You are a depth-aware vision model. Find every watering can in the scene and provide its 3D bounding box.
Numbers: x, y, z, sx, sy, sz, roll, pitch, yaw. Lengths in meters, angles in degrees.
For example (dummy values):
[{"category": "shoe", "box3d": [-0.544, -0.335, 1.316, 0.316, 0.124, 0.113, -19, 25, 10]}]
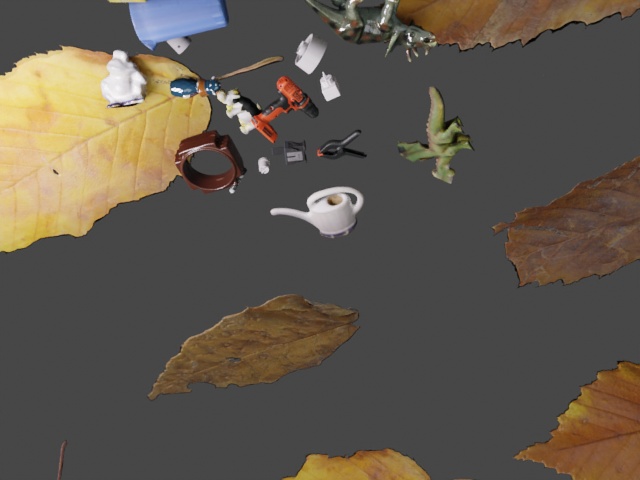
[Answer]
[{"category": "watering can", "box3d": [0.006, -0.098, 1.953, 0.347, 0.106, 0.219, -15, 135, 8]}]

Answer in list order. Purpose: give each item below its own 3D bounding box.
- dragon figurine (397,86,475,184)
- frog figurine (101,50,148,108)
[{"category": "dragon figurine", "box3d": [0.380, -0.338, 1.762, 0.240, 0.125, 0.404, -24, 132, 28]}, {"category": "frog figurine", "box3d": [-0.588, -0.478, 1.533, 0.137, 0.124, 0.158, -8, 99, 14]}]
